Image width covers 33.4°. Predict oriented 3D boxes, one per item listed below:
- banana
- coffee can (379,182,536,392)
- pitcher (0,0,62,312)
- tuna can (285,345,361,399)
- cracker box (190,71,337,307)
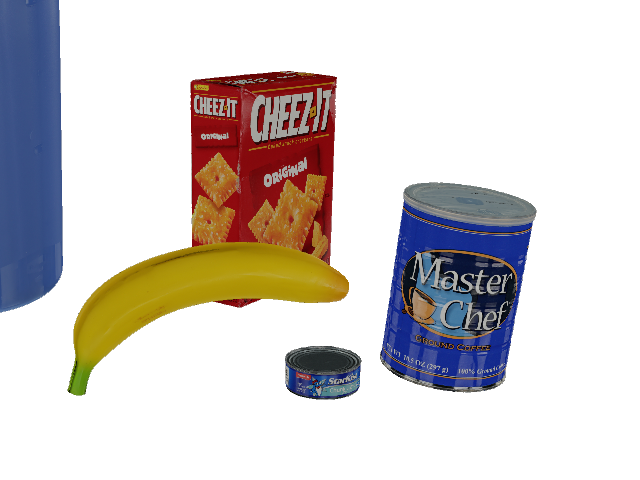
[{"bbox_3d":[-0.078,0.035,0.696,0.197,0.069,0.037,-18,30,-12],"label":"banana"},{"bbox_3d":[0.107,0.034,0.841,0.103,0.140,0.103,7,16,-2],"label":"coffee can"},{"bbox_3d":[-0.232,-0.075,0.670,0.149,0.243,0.145,-3,26,-11],"label":"pitcher"},{"bbox_3d":[0.003,0.148,1.199,0.086,0.034,0.086,1,14,-1],"label":"tuna can"},{"bbox_3d":[-0.053,-0.056,1.069,0.072,0.214,0.163,11,17,32],"label":"cracker box"}]
